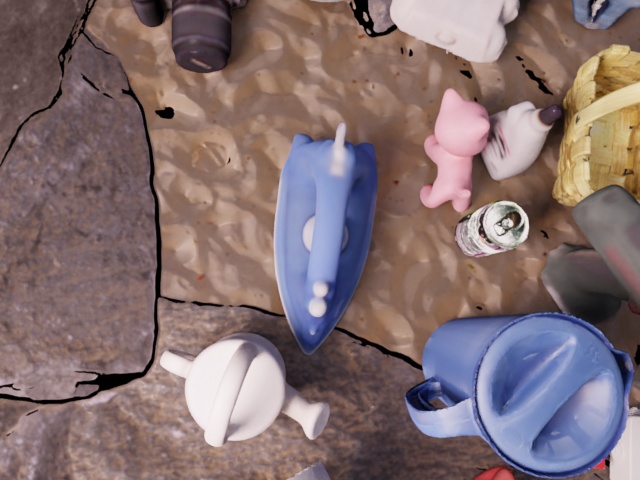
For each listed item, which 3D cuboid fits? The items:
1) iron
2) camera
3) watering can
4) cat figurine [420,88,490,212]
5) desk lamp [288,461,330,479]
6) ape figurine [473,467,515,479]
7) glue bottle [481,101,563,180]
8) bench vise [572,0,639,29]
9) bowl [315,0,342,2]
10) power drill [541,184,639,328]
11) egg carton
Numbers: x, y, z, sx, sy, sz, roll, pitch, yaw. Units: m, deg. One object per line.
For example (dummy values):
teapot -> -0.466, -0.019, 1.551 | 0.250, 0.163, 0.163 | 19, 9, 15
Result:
iron -> 0.006, 0.002, 0.630 | 0.118, 0.141, 0.258 | 6, 84, -3
camera -> -0.155, -0.274, 0.666 | 0.143, 0.100, 0.137 | 0, 84, -4
watering can -> -0.077, 0.150, 0.582 | 0.173, 0.194, 0.101 | -1, 84, -4
cat figurine -> 0.162, -0.104, 0.664 | 0.067, 0.117, 0.128 | 2, 84, -4
desk lamp -> -0.012, 0.312, 0.561 | 0.118, 0.213, 0.203 | -29, 87, -6
ape figurine -> 0.207, 0.298, 0.639 | 0.076, 0.092, 0.078 | 10, 83, -3
glue bottle -> 0.226, -0.120, 0.642 | 0.037, 0.173, 0.078 | -23, 86, -6
bench vise -> 0.327, -0.349, 0.650 | 0.207, 0.219, 0.121 | 8, 84, -3
bowl -> 0.006, -0.359, 0.700 | 0.167, 0.074, 0.167 | 0, 84, -4
power drill -> 0.334, 0.054, 0.615 | 0.075, 0.208, 0.229 | -33, 87, -6
egg carton -> 0.166, -0.285, 0.707 | 0.150, 0.069, 0.107 | 21, 83, -2
